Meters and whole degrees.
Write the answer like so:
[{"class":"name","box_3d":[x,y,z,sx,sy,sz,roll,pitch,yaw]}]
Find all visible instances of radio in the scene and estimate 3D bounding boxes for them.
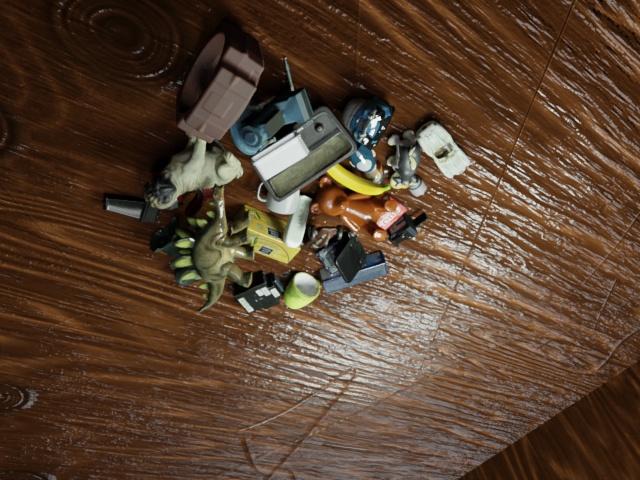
[{"class":"radio","box_3d":[-0.040,-0.203,1.245,0.230,0.073,0.131,-33,100,10]}]

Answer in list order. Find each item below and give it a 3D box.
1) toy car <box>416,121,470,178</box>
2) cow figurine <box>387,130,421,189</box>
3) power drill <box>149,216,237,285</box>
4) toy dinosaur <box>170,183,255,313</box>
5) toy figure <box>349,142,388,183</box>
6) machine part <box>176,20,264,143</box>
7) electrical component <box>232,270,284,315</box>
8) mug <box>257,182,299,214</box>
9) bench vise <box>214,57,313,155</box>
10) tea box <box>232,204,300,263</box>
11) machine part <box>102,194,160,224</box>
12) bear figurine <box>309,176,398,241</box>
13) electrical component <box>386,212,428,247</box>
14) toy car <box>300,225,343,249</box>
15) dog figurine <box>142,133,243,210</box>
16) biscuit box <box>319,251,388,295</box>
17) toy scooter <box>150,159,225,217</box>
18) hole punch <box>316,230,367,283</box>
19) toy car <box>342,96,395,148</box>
[{"class":"toy car","box_3d":[0.318,-0.229,1.378,0.073,0.056,0.201,-37,131,19]},{"class":"cow figurine","box_3d":[0.218,-0.185,1.363,0.068,0.098,0.167,-15,135,-11]},{"class":"power drill","box_3d":[-0.328,0.020,1.424,0.232,0.086,0.207,-32,140,19]},{"class":"toy dinosaur","box_3d":[-0.262,0.046,1.329,0.199,0.105,0.470,6,134,-1]},{"class":"toy figure","box_3d":[0.121,-0.188,1.363,0.064,0.058,0.154,2,150,38]},{"class":"machine part","box_3d":[-0.198,-0.307,1.053,0.087,0.202,0.201,24,122,-33]},{"class":"electrical component","box_3d":[-0.179,0.154,1.600,0.134,0.058,0.114,-23,136,6]},{"class":"mug","box_3d":[-0.100,-0.131,1.343,0.109,0.081,0.107,10,117,-13]},{"class":"bench vise","box_3d":[-0.145,-0.264,1.157,0.241,0.224,0.128,-3,136,30]},{"class":"tea box","box_3d":[-0.142,-0.015,1.422,0.169,0.098,0.068,22,125,-34]},{"class":"machine part","box_3d":[-0.460,-0.078,1.313,0.139,0.039,0.084,13,133,-28]},{"class":"bear figurine","box_3d":[0.082,-0.086,1.404,0.195,0.132,0.120,20,95,-35]},{"class":"electrical component","box_3d":[0.245,-0.041,1.523,0.119,0.075,0.047,-36,132,23]},{"class":"toy car","box_3d":[-0.003,-0.004,1.436,0.089,0.053,0.202,2,171,-16]},{"class":"dog figurine","box_3d":[-0.281,-0.130,1.202,0.172,0.121,0.190,32,85,-21]},{"class":"biscuit box","box_3d":[0.102,0.097,1.624,0.203,0.059,0.062,-17,134,1]},{"class":"toy scooter","box_3d":[-0.327,-0.111,1.288,0.184,0.075,0.135,14,118,-30]},{"class":"hole punch","box_3d":[0.065,0.046,1.553,0.116,0.092,0.142,-50,128,-24]},{"class":"toy car","box_3d":[0.100,-0.275,1.231,0.103,0.161,0.109,31,114,11]}]
